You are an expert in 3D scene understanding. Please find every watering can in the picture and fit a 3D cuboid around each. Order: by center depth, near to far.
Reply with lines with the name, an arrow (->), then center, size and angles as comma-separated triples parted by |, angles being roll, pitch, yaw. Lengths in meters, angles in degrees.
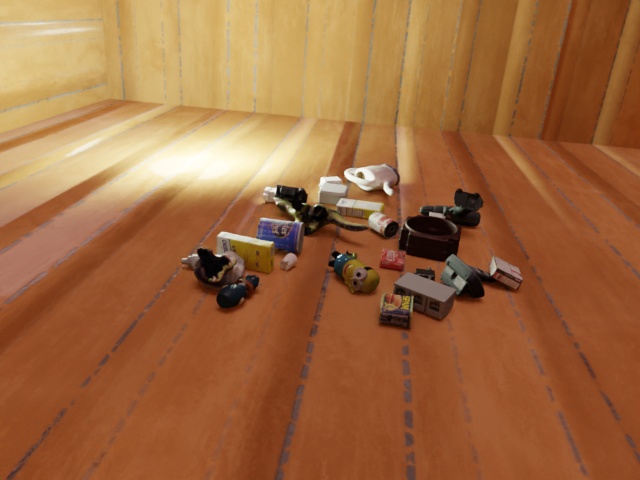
watering can -> 0.266, -0.262, 2.283 | 0.226, 0.102, 0.352 | -13, 29, -35

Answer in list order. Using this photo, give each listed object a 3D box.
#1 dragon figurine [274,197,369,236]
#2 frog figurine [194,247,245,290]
dragon figurine -> 0.006, -0.095, 1.895 | 0.411, 0.120, 0.245 | 13, 18, 16
frog figurine -> -0.282, 0.086, 1.478 | 0.137, 0.124, 0.158 | -2, -13, 6
